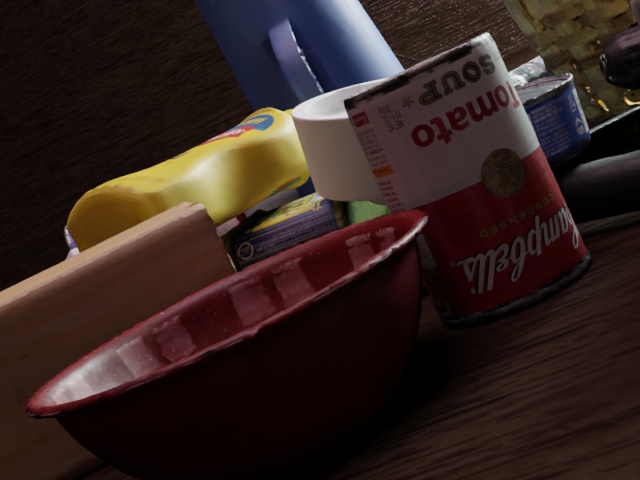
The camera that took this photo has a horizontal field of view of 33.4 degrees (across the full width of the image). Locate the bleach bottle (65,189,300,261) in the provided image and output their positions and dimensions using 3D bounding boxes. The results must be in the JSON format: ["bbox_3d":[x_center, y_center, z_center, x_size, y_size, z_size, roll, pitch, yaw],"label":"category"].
[{"bbox_3d":[-0.119,0.000,0.925,0.250,0.068,0.103,-21,7,-18],"label":"bleach bottle"}]

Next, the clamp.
[{"bbox_3d":[0.087,-0.014,0.532,0.210,0.036,0.164,-22,7,10],"label":"clamp"}]

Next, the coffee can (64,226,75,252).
[{"bbox_3d":[-0.167,0.002,1.061,0.140,0.103,0.103,-26,7,-2],"label":"coffee can"}]

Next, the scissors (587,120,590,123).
[{"bbox_3d":[0.252,-0.127,0.871,0.201,0.016,0.096,-27,8,-5],"label":"scissors"}]

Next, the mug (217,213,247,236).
[{"bbox_3d":[-0.086,0.022,0.742,0.117,0.093,0.081,13,23,10],"label":"mug"}]

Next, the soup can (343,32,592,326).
[{"bbox_3d":[0.060,-0.025,0.440,0.068,0.102,0.068,-25,7,3],"label":"soup can"}]

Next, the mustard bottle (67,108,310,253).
[{"bbox_3d":[-0.061,-0.040,0.678,0.191,0.058,0.096,-32,9,-41],"label":"mustard bottle"}]

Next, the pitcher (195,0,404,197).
[{"bbox_3d":[-0.001,-0.129,0.849,0.144,0.243,0.149,-34,4,-32],"label":"pitcher"}]

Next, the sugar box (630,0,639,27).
[{"bbox_3d":[0.178,-0.080,0.468,0.048,0.093,0.176,-23,8,22],"label":"sugar box"}]

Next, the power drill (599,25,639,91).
[{"bbox_3d":[0.247,-0.158,0.609,0.184,0.057,0.187,-18,-22,12],"label":"power drill"}]

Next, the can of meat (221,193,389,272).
[{"bbox_3d":[-0.004,0.001,0.675,0.084,0.057,0.102,-21,8,20],"label":"can of meat"}]

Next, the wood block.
[{"bbox_3d":[-0.134,0.066,0.519,0.206,0.090,0.091,-27,8,-10],"label":"wood block"}]

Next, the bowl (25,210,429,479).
[{"bbox_3d":[-0.023,0.047,0.396,0.162,0.055,0.162,-25,7,3],"label":"bowl"}]

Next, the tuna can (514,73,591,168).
[{"bbox_3d":[0.084,-0.049,0.511,0.086,0.034,0.086,-21,10,4],"label":"tuna can"}]
